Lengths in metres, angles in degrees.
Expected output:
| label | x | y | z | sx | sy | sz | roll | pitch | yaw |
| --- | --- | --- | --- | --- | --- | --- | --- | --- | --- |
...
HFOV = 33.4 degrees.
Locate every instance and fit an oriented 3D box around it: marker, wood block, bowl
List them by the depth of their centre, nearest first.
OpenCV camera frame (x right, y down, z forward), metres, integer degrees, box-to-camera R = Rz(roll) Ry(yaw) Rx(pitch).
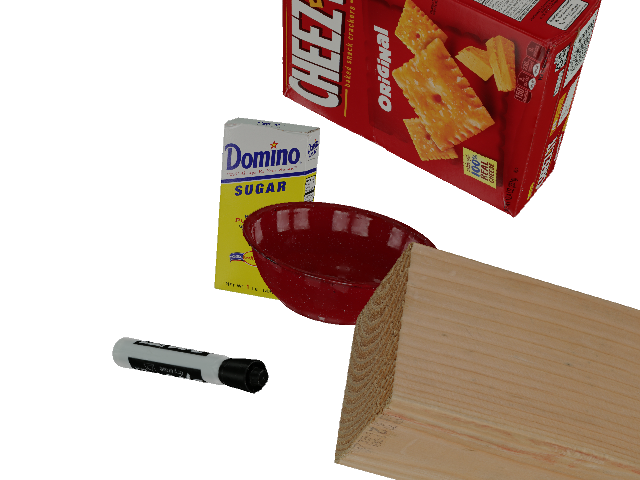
| label | x | y | z | sx | sy | sz | roll | pitch | yaw |
| --- | --- | --- | --- | --- | --- | --- | --- | --- | --- |
| wood block | 0.122 | 0.086 | 0.548 | 0.206 | 0.090 | 0.090 | 17 | -34 | -9 |
| marker | -0.078 | 0.073 | 0.631 | 0.121 | 0.020 | 0.020 | 4 | 3 | 40 |
| bowl | 0.013 | 0.023 | 0.862 | 0.162 | 0.055 | 0.162 | 9 | 22 | -4 |

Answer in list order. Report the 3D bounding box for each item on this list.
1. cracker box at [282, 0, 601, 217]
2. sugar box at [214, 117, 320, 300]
| label | x | y | z | sx | sy | sz | roll | pitch | yaw |
| --- | --- | --- | --- | --- | --- | --- | --- | --- | --- |
| cracker box | 0.073 | -0.133 | 0.757 | 0.214 | 0.164 | 0.072 | 30 | 56 | 21 |
| sugar box | -0.055 | -0.032 | 1.089 | 0.093 | 0.176 | 0.048 | 8 | 16 | 17 |
